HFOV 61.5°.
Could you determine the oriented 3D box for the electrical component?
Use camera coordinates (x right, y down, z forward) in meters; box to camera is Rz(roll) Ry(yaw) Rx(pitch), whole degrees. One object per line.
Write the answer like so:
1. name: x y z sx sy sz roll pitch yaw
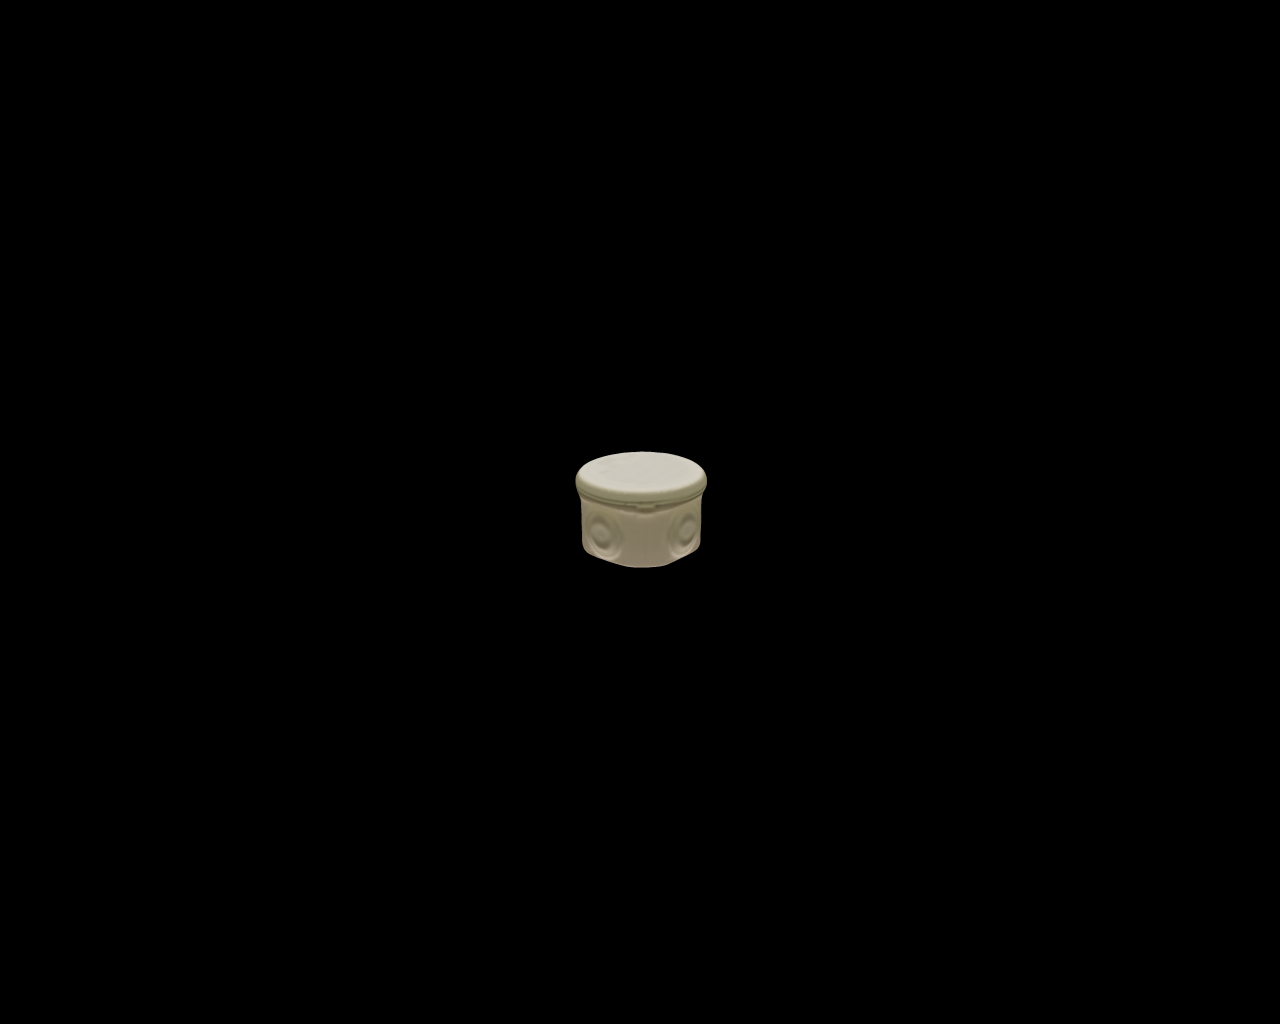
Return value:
1. electrical component: 0.001 -0.003 0.650 0.080 0.050 0.080 0 21 0
